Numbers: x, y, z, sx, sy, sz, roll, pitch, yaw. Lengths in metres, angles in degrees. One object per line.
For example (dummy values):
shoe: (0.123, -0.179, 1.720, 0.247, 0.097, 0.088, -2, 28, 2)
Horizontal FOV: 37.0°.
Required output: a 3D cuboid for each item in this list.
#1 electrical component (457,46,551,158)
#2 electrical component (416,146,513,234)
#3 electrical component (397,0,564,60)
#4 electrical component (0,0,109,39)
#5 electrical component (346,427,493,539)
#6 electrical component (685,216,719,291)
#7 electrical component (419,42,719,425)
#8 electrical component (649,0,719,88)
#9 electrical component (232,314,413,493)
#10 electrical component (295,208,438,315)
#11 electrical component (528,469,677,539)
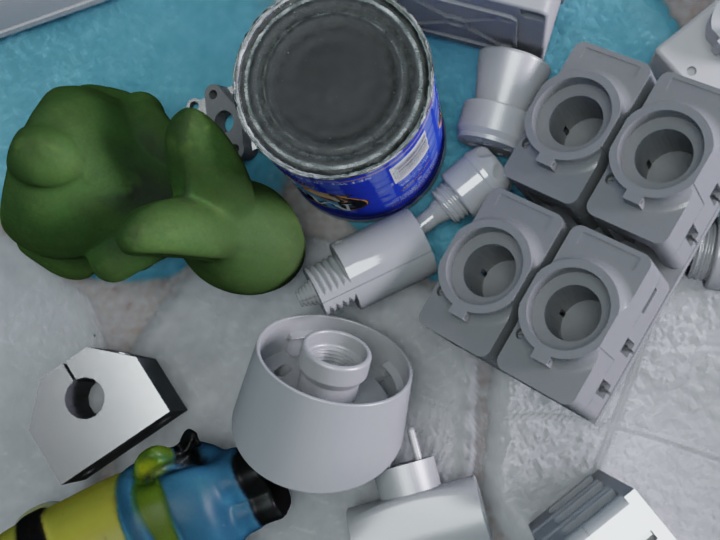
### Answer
electrical component: (0.085, -0.100, 0.642, 0.045, 0.045, 0.055, 16, 86, 9)
electrical component: (0.059, -0.044, 0.644, 0.061, 0.035, 0.035, -38, 81, 4)
electrical component: (0.063, -0.169, 0.620, 0.109, 0.109, 0.056, 17, 89, 9)
electrical component: (-0.222, -0.215, 0.687, 0.109, 0.056, 0.108, -18, 82, 5)
electrical component: (0.030, 0.132, 0.623, 0.077, 0.043, 0.079, -16, 82, 5)
electrical component: (0.203, -0.010, 0.618, 0.062, 0.043, 0.043, 10, 85, 9)
electrical component: (0.126, -0.024, 0.602, 0.105, 0.060, 0.186, 29, 88, 32)
electrical component: (0.216, -0.135, 0.614, 0.083, 0.076, 0.047, -39, 81, 2)
electrical component: (-0.020, 0.071, 0.612, 0.099, 0.099, 0.064, 18, 118, 9)
electrical component: (0.000, 0.000, 0.635, 0.081, 0.043, 0.043, -26, 81, -6)
electrical component: (0.135, 0.161, 0.553, 0.062, 0.150, 0.089, -39, 81, 0)
